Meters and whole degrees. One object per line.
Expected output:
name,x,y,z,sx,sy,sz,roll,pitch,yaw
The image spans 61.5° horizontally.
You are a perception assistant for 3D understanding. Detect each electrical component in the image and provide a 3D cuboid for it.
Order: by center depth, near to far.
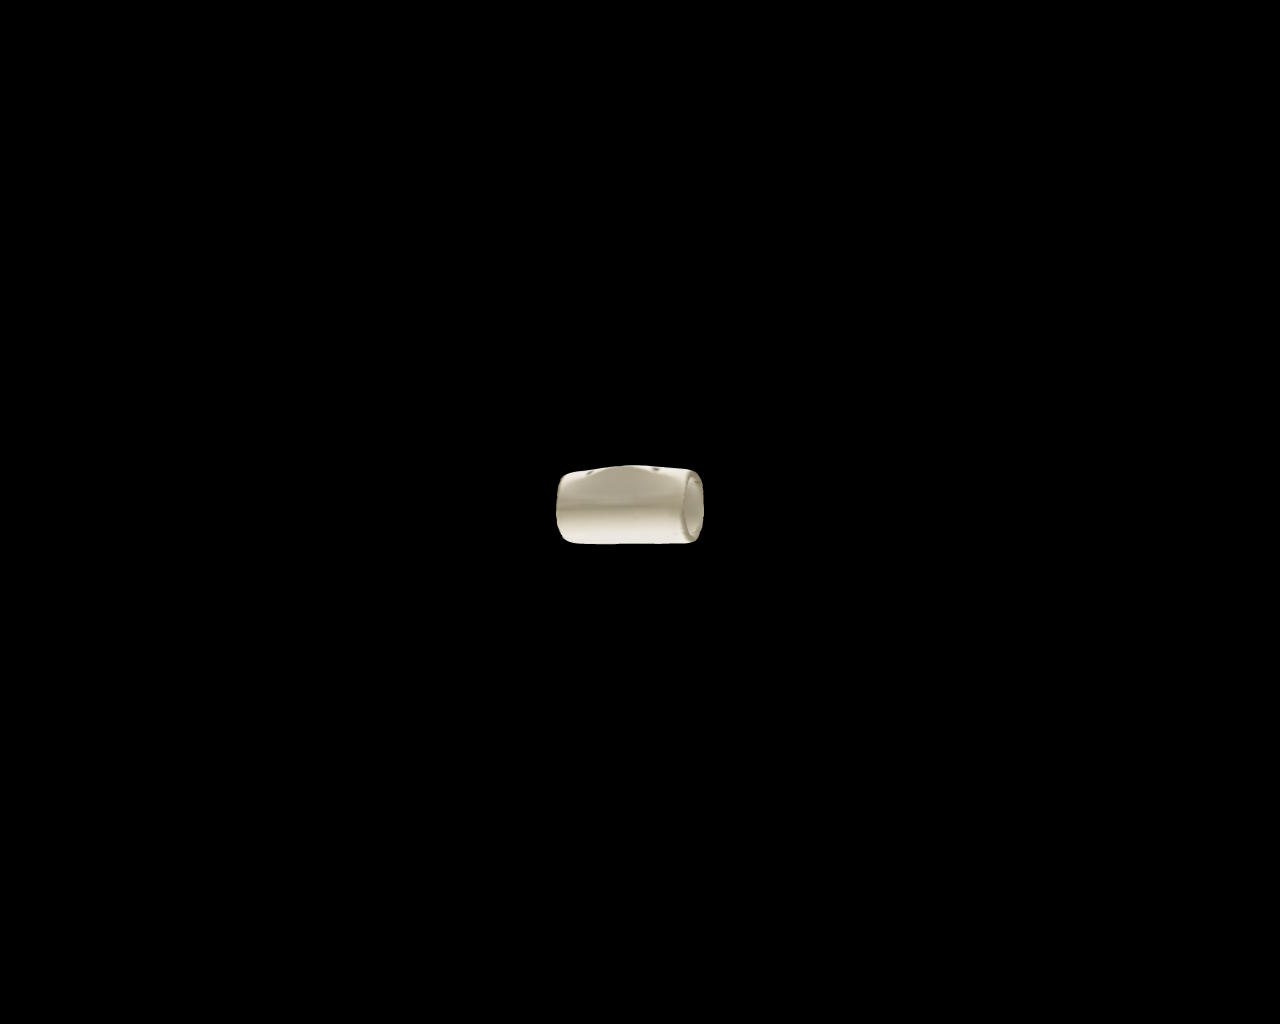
electrical component,0.001,-0.003,0.650,0.077,0.043,0.079,-1,-3,20
